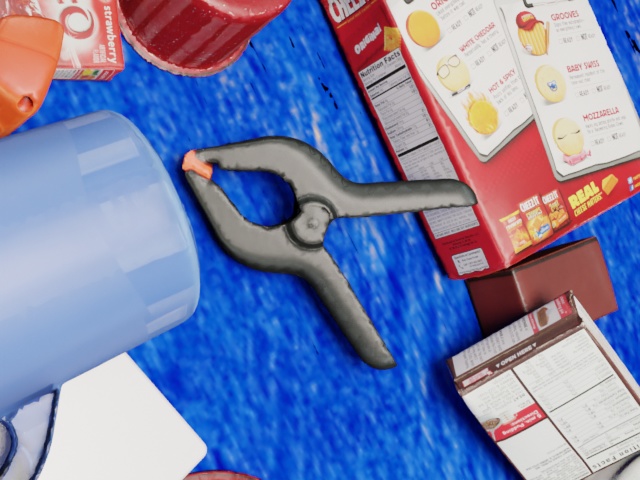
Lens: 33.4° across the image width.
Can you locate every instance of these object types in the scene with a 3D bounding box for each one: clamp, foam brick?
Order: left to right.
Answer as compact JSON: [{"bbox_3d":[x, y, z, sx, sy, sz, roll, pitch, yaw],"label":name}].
[{"bbox_3d":[-0.004,0.001,0.619,0.171,0.039,0.120,18,85,-4],"label":"clamp"},{"bbox_3d":[0.145,0.036,0.700,0.078,0.053,0.051,-19,89,-29],"label":"foam brick"}]

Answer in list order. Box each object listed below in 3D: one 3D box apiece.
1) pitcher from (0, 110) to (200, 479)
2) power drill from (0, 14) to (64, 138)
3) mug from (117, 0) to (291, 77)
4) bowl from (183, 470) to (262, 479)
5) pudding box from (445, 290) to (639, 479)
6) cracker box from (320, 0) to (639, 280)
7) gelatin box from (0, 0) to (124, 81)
[{"bbox_3d":[-0.175,0.041,0.459,0.242,0.145,0.149,-24,134,-23],"label":"pitcher"},{"bbox_3d":[-0.212,-0.108,0.467,0.187,0.185,0.057,28,59,-30],"label":"power drill"},{"bbox_3d":[-0.058,-0.159,0.610,0.093,0.082,0.117,32,66,-20],"label":"mug"},{"bbox_3d":[-0.046,0.203,0.559,0.161,0.055,0.162,7,76,-28],"label":"bowl"},{"bbox_3d":[0.145,0.098,0.655,0.113,0.090,0.039,50,16,-28],"label":"pudding box"},{"bbox_3d":[0.113,-0.102,0.700,0.163,0.072,0.214,-26,92,-31],"label":"cracker box"},{"bbox_3d":[-0.150,-0.133,0.584,0.073,0.030,0.089,-3,82,-30],"label":"gelatin box"}]
